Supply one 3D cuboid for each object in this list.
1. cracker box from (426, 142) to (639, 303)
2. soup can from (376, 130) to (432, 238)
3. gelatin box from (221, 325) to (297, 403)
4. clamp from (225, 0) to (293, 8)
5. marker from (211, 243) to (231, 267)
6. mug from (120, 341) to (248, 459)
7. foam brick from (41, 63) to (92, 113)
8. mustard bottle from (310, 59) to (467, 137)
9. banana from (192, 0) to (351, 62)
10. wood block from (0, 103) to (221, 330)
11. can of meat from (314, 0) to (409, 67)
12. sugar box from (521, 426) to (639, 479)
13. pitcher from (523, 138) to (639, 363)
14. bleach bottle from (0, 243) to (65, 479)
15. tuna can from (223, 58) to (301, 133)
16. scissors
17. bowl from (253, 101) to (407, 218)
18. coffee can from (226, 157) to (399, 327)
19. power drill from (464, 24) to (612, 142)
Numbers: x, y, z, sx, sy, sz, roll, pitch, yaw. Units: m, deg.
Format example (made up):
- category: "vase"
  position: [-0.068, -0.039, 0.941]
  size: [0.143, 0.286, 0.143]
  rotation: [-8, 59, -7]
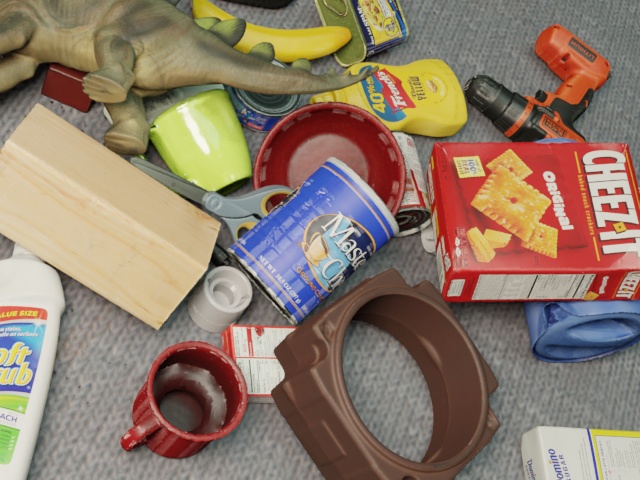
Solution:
- category: "cracker box"
  position: [0.227, -0.022, 1.117]
  size: [0.213, 0.072, 0.164]
  rotation: [-1, 58, -3]
- category: "soup can"
  position: [0.083, -0.063, 1.192]
  size: [0.068, 0.069, 0.102]
  rotation: [0, 63, -25]
- category: "gelatin box"
  position: [-0.051, 0.123, 1.051]
  size: [0.089, 0.030, 0.073]
  rotation: [4, 64, -24]
- category: "clamp"
  position: [-0.037, -0.328, 1.299]
  size: [0.164, 0.036, 0.209]
  rotation: [47, 53, 2]
- category: "marker"
  position: [-0.137, -0.016, 1.092]
  size: [0.121, 0.020, 0.020]
  rotation: [44, 54, 2]
- category: "mug"
  position: [-0.130, 0.155, 0.963]
  size: [0.117, 0.082, 0.093]
  rotation: [-35, 82, -36]
- category: "foam brick"
  position: [-0.249, -0.182, 1.109]
  size: [0.053, 0.051, 0.078]
  rotation: [23, 56, -14]
- category: "mustard bottle"
  position: [0.075, -0.163, 1.249]
  size: [0.191, 0.058, 0.096]
  rotation: [-7, 68, -28]
- category: "banana"
  position: [-0.063, -0.239, 1.223]
  size: [0.197, 0.037, 0.069]
  rotation: [16, 86, -9]
- category: "wood block"
  position: [-0.206, -0.021, 0.988]
  size: [0.206, 0.090, 0.090]
  rotation: [34, 26, -14]
- category: "can of meat"
  position: [0.052, -0.270, 1.283]
  size: [0.083, 0.058, 0.102]
  rotation: [-27, 101, -36]
- category: "sugar box"
  position: [0.303, 0.252, 1.140]
  size: [0.176, 0.048, 0.093]
  rotation: [6, 62, -19]
- category: "pitcher"
  position: [0.287, 0.012, 1.222]
  size: [0.145, 0.149, 0.243]
  rotation: [-6, 61, -5]
- category: "bleach bottle"
  position: [-0.285, 0.107, 0.929]
  size: [0.102, 0.068, 0.251]
  rotation: [14, 56, -15]
- category: "tuna can"
  position: [-0.065, -0.165, 1.198]
  size: [0.086, 0.034, 0.086]
  rotation: [11, 59, -20]
- category: "scissors"
  position: [-0.090, -0.049, 1.066]
  size: [0.096, 0.016, 0.201]
  rotation: [-47, 123, -5]
- category: "bowl"
  position: [0.010, -0.068, 1.139]
  size: [0.162, 0.055, 0.162]
  rotation: [0, 100, -1]
- category: "coffee can"
  position: [-0.007, 0.001, 1.056]
  size: [0.140, 0.103, 0.103]
  rotation: [-42, 86, -7]
- category: "power drill"
  position: [0.286, -0.191, 1.367]
  size: [0.184, 0.057, 0.187]
  rotation: [37, 57, -8]
